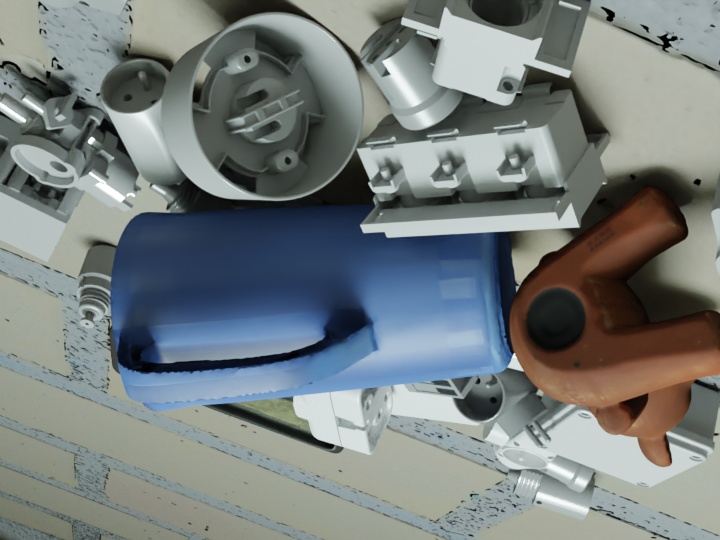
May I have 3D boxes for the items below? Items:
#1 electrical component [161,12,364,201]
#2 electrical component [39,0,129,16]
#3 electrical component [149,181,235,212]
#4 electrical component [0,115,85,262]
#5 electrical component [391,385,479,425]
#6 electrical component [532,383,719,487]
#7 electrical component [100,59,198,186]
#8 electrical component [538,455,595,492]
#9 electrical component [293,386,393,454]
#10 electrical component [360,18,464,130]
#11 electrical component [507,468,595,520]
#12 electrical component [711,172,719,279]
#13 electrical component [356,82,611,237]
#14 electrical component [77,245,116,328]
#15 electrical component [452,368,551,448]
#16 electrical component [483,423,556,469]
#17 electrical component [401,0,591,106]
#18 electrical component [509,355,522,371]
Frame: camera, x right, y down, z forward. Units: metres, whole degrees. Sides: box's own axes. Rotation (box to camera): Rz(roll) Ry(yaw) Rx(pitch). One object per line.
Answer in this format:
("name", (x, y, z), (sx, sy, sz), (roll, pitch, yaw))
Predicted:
("electrical component", (-0.055, -0.086, 0.586), (0.099, 0.099, 0.064), (38, 154, -33))
("electrical component", (-0.155, -0.163, 0.562), (0.077, 0.044, 0.079), (28, 153, -16))
("electrical component", (-0.122, -0.048, 0.773), (0.061, 0.035, 0.035), (32, 151, -21))
("electrical component", (-0.280, -0.078, 0.792), (0.150, 0.061, 0.089), (27, 153, -15))
("electrical component", (0.052, 0.083, 0.888), (0.100, 0.048, 0.099), (3, 149, 30))
("electrical component", (0.204, 0.116, 0.836), (0.109, 0.056, 0.108), (21, 154, -3))
("electrical component", (-0.114, -0.089, 0.676), (0.079, 0.044, 0.077), (13, 153, 14))
("electrical component", (0.188, 0.176, 0.983), (0.046, 0.040, 0.040), (24, 154, 3))
("electrical component", (-0.014, 0.095, 0.840), (0.059, 0.053, 0.095), (14, 142, 19))
("electrical component", (0.026, -0.102, 0.560), (0.040, 0.040, 0.046), (-5, 139, 40))
("electrical component", (0.183, 0.210, 1.048), (0.081, 0.043, 0.043), (17, 154, 6))
("electrical component", (0.258, 0.004, 0.580), (0.105, 0.060, 0.186), (4, 150, 29))
("electrical component", (0.063, -0.058, 0.588), (0.121, 0.078, 0.063), (-2, 125, 37))
("electrical component", (-0.223, 0.015, 0.921), (0.040, 0.078, 0.040), (6, 142, 4))
("electrical component", (0.116, 0.102, 0.820), (0.043, 0.077, 0.079), (-47, 72, 24))
("electrical component", (0.133, 0.139, 0.943), (0.079, 0.044, 0.077), (22, 154, -4))
("electrical component", (0.063, -0.114, 0.510), (0.081, 0.042, 0.063), (19, 157, 3))
("electrical component", (0.107, 0.049, 0.789), (0.081, 0.043, 0.043), (13, 153, 14))
